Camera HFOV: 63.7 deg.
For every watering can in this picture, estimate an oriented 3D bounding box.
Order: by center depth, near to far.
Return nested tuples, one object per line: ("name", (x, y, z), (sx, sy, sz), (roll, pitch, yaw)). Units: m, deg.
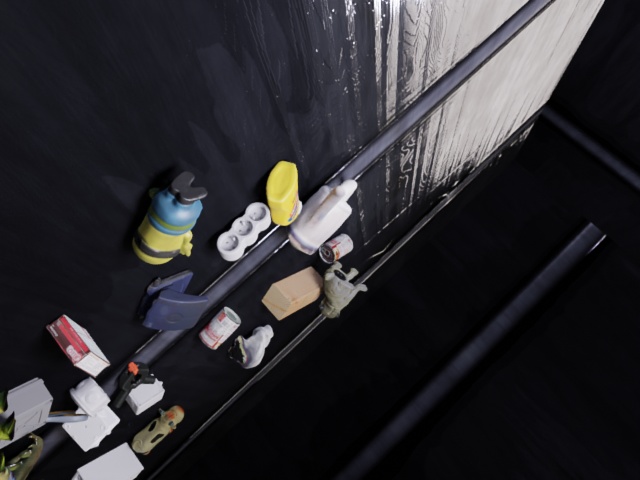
("watering can", (0.004, -0.063, 1.259), (0.223, 0.104, 0.349), (-47, 178, 9))

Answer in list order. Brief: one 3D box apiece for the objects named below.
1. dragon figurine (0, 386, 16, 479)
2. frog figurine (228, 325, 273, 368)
("dragon figurine", (-0.608, 0.325, 0.780), (0.243, 0.125, 0.401), (-1, 134, -26))
("frog figurine", (-0.222, 0.374, 1.806), (0.160, 0.124, 0.135), (-11, 125, -42))
